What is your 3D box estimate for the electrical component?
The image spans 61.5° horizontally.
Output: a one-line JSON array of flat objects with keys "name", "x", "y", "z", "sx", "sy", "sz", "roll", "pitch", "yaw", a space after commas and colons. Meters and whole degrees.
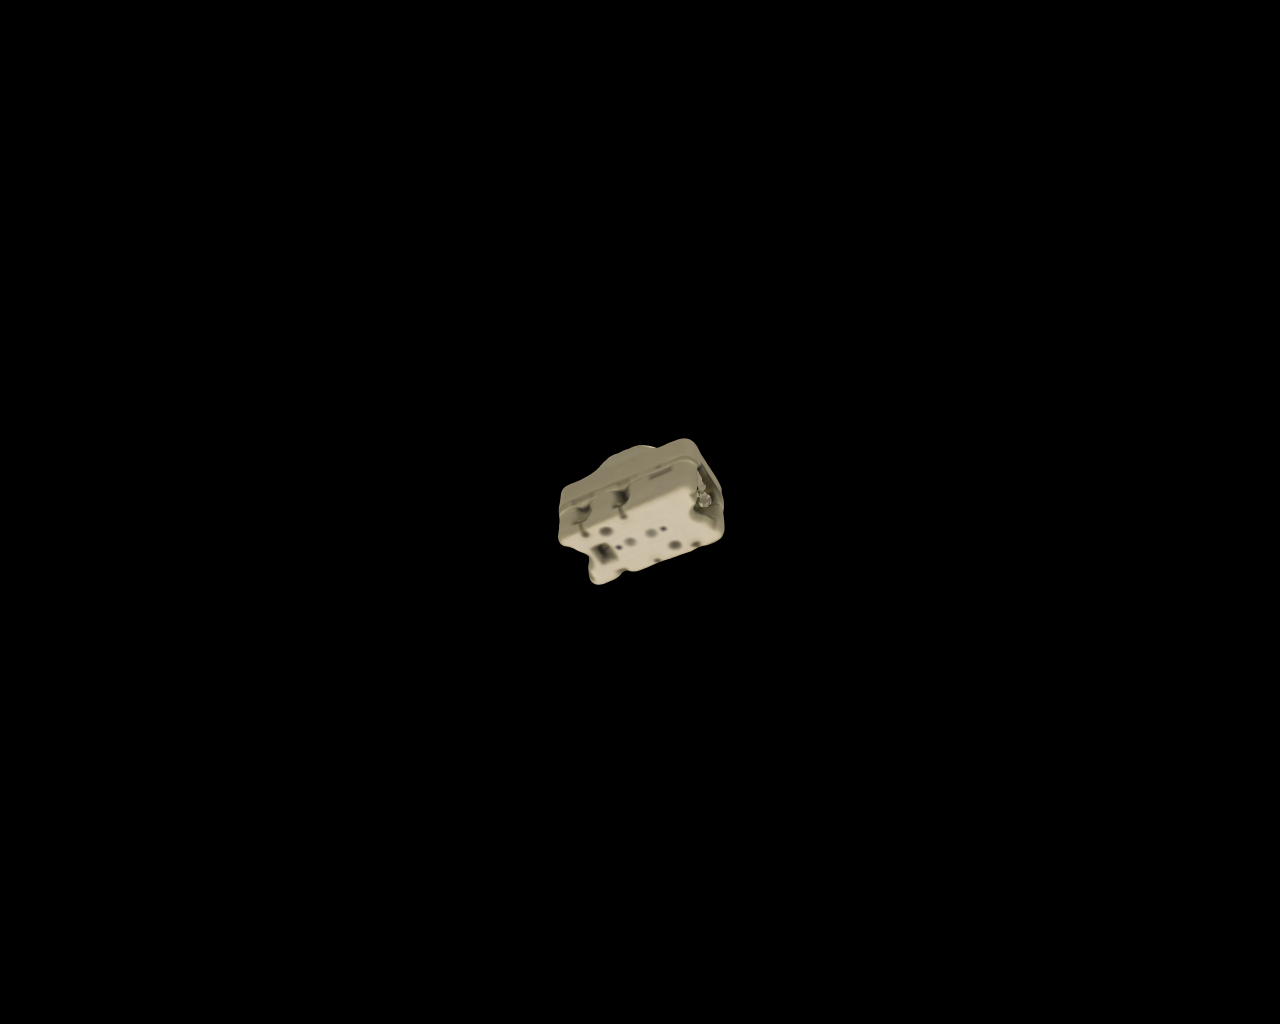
[{"name": "electrical component", "x": 0.001, "y": -0.003, "z": 0.650, "sx": 0.089, "sy": 0.050, "sz": 0.056, "roll": -22, "pitch": 38, "yaw": 18}]
